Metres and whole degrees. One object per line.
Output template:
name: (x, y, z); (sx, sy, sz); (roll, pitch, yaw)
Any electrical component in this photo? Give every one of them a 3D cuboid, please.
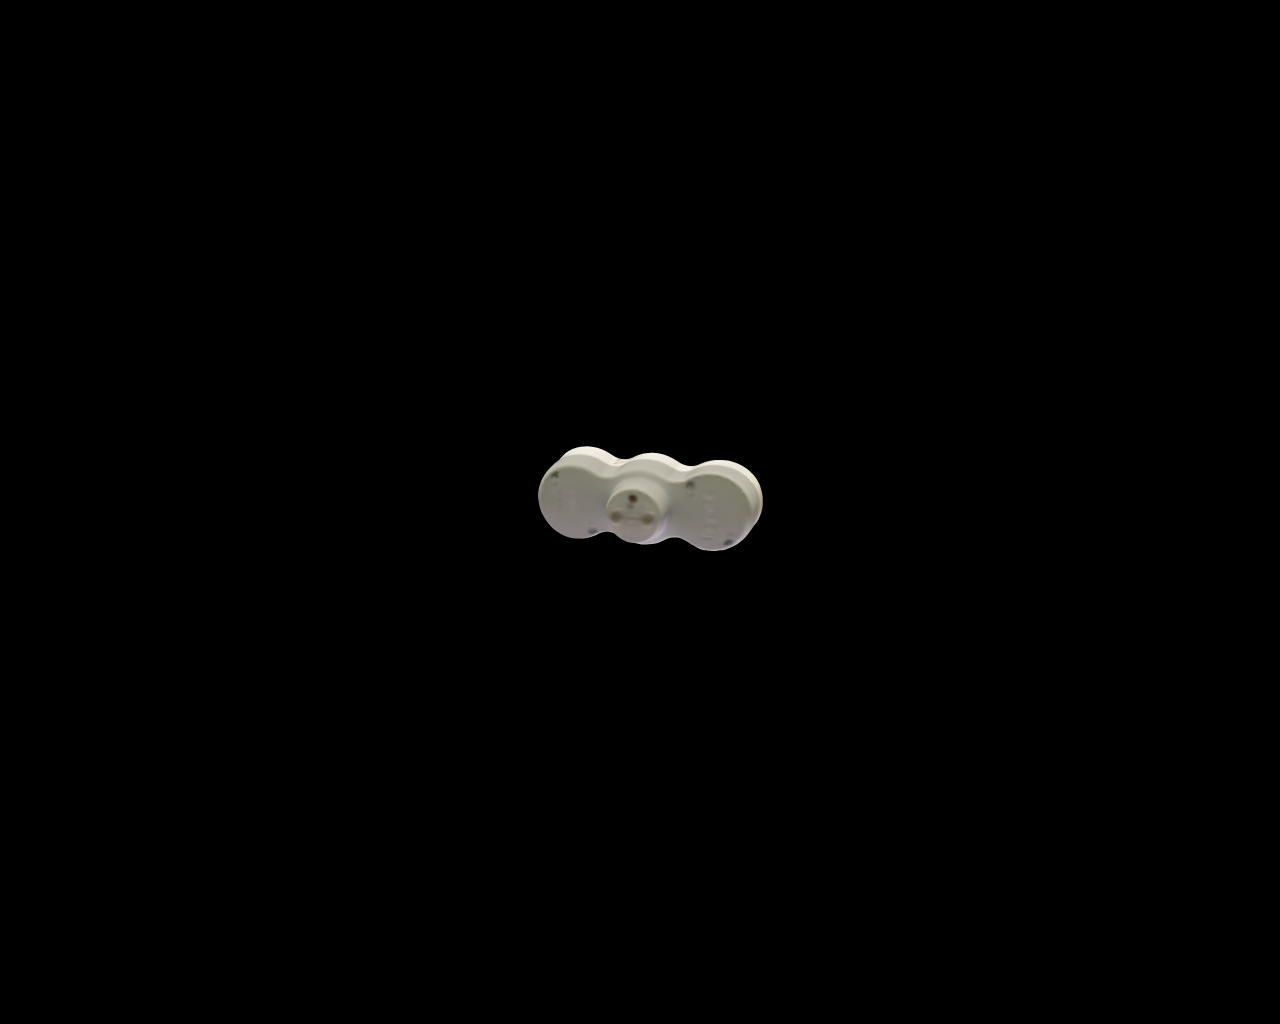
electrical component: (0.001, -0.003, 0.650); (0.138, 0.052, 0.074); (6, 20, 16)
